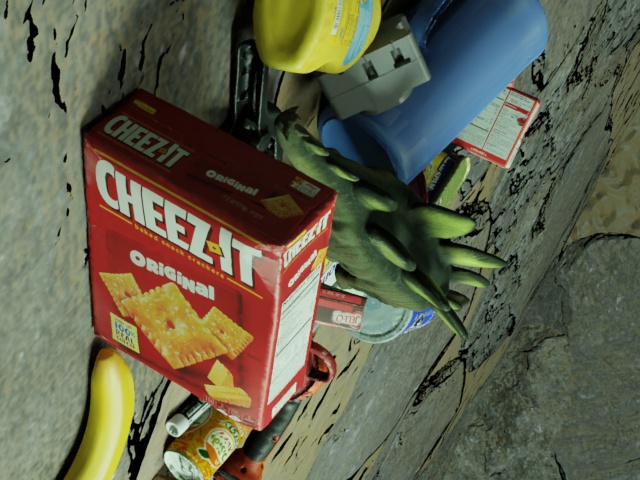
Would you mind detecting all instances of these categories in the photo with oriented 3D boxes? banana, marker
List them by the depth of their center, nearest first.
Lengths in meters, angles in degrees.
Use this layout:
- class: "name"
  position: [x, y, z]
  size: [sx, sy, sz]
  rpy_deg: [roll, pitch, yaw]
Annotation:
- class: "banana"
  position: [-0.192, 0.174, 0.908]
  size: [0.198, 0.037, 0.069]
  rpy_deg: [-66, 162, 16]
- class: "marker"
  position: [-0.117, 0.165, 1.118]
  size: [0.120, 0.020, 0.020]
  rpy_deg: [-40, 153, -47]

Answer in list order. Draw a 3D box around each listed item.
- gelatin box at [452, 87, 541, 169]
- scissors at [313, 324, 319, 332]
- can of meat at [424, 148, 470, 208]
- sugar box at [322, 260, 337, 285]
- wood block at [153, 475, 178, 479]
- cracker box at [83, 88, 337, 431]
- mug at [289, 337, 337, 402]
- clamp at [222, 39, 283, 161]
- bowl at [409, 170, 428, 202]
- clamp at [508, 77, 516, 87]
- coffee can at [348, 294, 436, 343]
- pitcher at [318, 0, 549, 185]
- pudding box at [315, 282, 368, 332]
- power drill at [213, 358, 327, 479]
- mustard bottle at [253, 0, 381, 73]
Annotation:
- class: "gelatin box"
  position: [0.207, -0.139, 1.253]
  size: [0.089, 0.073, 0.030]
  rpy_deg: [-65, 162, 7]
- class: "scissors"
  position: [-0.054, 0.133, 1.229]
  size: [0.202, 0.016, 0.096]
  rpy_deg: [-48, -167, 21]
- class: "can of meat"
  position: [0.117, -0.071, 1.271]
  size: [0.102, 0.084, 0.057]
  rpy_deg: [-57, 161, -10]
- class: "sugar box"
  position: [-0.007, 0.001, 1.119]
  size: [0.093, 0.048, 0.176]
  rpy_deg: [-47, 156, -35]
- class: "wood block"
  position: [-0.103, 0.344, 1.127]
  size: [0.091, 0.206, 0.090]
  rpy_deg: [-57, 161, -8]
- class: "cracker box"
  position: [-0.085, 0.022, 0.763]
  size: [0.072, 0.164, 0.214]
  rpy_deg: [-48, 158, -38]
- class: "mug"
  position: [-0.037, 0.114, 1.106]
  size: [0.093, 0.117, 0.081]
  rpy_deg: [-55, 157, -35]
- class: "clamp"
  position: [-0.058, -0.092, 0.861]
  size: [0.120, 0.039, 0.171]
  rpy_deg: [-58, 168, 5]
- class: "bowl"
  position: [0.062, -0.021, 1.175]
  size: [0.162, 0.055, 0.162]
  rpy_deg: [-175, -90, -72]
- class: "clamp"
  position: [0.221, -0.276, 1.177]
  size: [0.164, 0.036, 0.210]
  rpy_deg: [-63, 164, -77]
- class: "coffee can"
  position: [0.092, 0.075, 1.395]
  size: [0.103, 0.103, 0.140]
  rpy_deg: [-64, 161, 12]
- class: "pitcher"
  position: [0.108, -0.168, 1.052]
  size: [0.242, 0.149, 0.145]
  rpy_deg: [-48, -160, -25]
- class: "pudding box"
  position: [-0.020, 0.055, 1.018]
  size: [0.114, 0.089, 0.039]
  rpy_deg: [17, -88, 65]
- class: "power drill"
  position: [-0.051, 0.206, 1.268]
  size: [0.188, 0.057, 0.184]
  rpy_deg: [-59, 176, 2]
- class: "mustard bottle"
  position: [0.008, -0.181, 0.847]
  size: [0.191, 0.058, 0.096]
  rpy_deg: [-24, 124, -70]
